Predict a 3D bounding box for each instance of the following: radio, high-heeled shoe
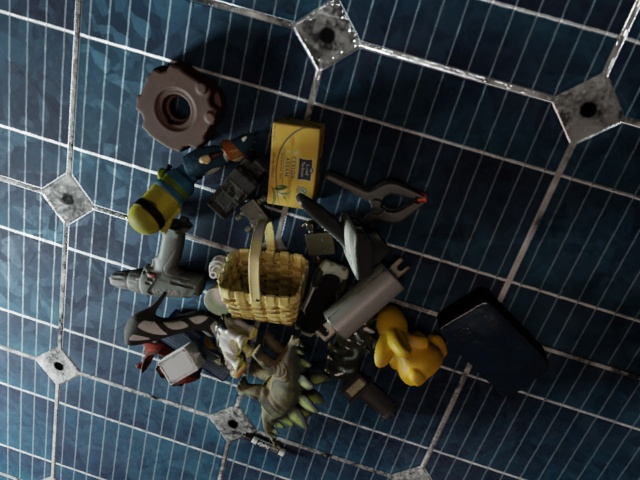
[{"bbox_3d":[0.375,0.219,1.160,0.229,0.073,0.131,44,112,-11],"label":"radio"},{"bbox_3d":[-0.316,0.220,1.234,0.248,0.086,0.145,35,80,-25],"label":"high-heeled shoe"}]

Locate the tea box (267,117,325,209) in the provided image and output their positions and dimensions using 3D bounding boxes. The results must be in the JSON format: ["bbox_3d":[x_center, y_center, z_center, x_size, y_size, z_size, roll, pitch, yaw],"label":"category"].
[{"bbox_3d":[-0.048,-0.154,1.084,0.098,0.068,0.169,8,113,8],"label":"tea box"}]

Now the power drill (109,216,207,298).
[{"bbox_3d":[-0.372,0.039,1.222,0.232,0.086,0.207,12,111,4],"label":"power drill"}]

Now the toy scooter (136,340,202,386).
[{"bbox_3d":[-0.389,0.305,1.340,0.184,0.075,0.135,41,114,-4],"label":"toy scooter"}]

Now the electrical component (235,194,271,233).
[{"bbox_3d":[-0.138,-0.059,1.166,0.094,0.021,0.063,-35,103,21],"label":"electrical component"}]

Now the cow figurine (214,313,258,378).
[{"bbox_3d":[-0.204,0.244,1.225,0.098,0.068,0.167,28,130,15],"label":"cow figurine"}]

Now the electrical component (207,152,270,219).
[{"bbox_3d":[-0.158,-0.117,1.095,0.058,0.115,0.134,42,115,-11],"label":"electrical component"}]

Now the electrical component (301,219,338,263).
[{"bbox_3d":[-0.001,-0.002,1.150,0.078,0.045,0.102,-11,110,19],"label":"electrical component"}]

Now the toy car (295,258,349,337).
[{"bbox_3d":[0.003,0.134,1.204,0.073,0.056,0.201,20,116,-6],"label":"toy car"}]

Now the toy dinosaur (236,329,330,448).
[{"bbox_3d":[-0.092,0.359,1.265,0.199,0.105,0.470,31,136,8],"label":"toy dinosaur"}]

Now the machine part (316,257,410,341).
[{"bbox_3d":[0.093,0.130,1.144,0.243,0.079,0.079,-42,100,2],"label":"machine part"}]

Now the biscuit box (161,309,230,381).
[{"bbox_3d":[-0.294,0.255,1.308,0.202,0.059,0.063,36,116,-6],"label":"biscuit box"}]

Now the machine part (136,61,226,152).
[{"bbox_3d":[-0.284,-0.267,1.088,0.179,0.056,0.179,5,114,10],"label":"machine part"}]

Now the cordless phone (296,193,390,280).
[{"bbox_3d":[0.033,-0.020,1.035,0.184,0.147,0.088,37,104,-22],"label":"cordless phone"}]

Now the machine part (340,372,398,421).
[{"bbox_3d":[0.121,0.378,1.295,0.139,0.039,0.084,36,106,-3],"label":"machine part"}]

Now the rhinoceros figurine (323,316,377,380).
[{"bbox_3d":[0.072,0.241,1.225,0.112,0.073,0.190,18,115,4],"label":"rhinoceros figurine"}]

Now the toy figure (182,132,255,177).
[{"bbox_3d":[-0.201,-0.174,1.092,0.154,0.064,0.057,-20,131,0],"label":"toy figure"}]

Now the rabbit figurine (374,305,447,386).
[{"bbox_3d":[0.175,0.228,1.173,0.122,0.162,0.173,-31,86,33],"label":"rabbit figurine"}]

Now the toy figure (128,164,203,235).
[{"bbox_3d":[-0.325,-0.091,1.118,0.082,0.089,0.180,38,81,17],"label":"toy figure"}]
